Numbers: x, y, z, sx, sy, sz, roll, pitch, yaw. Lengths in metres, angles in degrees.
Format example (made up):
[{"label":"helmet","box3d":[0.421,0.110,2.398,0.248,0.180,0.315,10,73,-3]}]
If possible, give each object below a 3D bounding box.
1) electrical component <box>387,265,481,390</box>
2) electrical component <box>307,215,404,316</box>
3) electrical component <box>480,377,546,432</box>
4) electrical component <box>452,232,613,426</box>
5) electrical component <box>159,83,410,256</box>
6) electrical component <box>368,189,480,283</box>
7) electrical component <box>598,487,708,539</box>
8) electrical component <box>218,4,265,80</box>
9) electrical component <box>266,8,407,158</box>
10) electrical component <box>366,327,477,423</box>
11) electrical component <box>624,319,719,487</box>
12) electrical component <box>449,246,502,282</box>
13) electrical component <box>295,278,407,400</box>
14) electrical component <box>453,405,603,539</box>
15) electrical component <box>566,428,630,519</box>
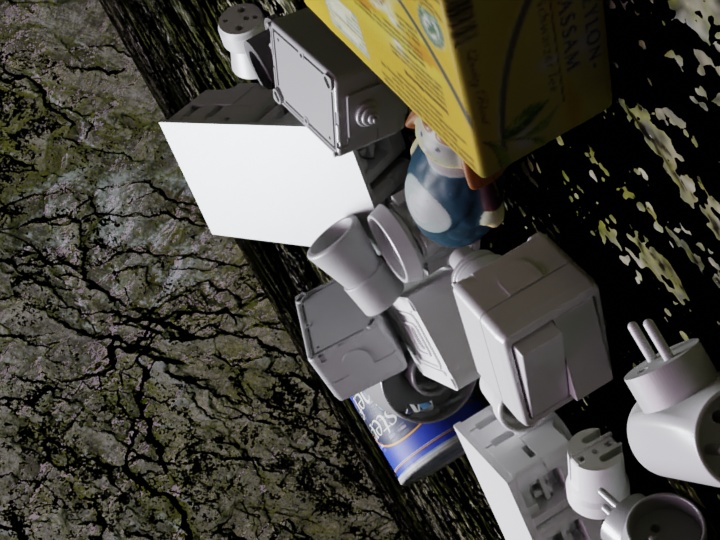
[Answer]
[{"label":"electrical component","box3d":[0.066,0.037,0.792,0.078,0.057,0.113,61,171,-6]},{"label":"electrical component","box3d":[0.000,0.000,0.751,0.065,0.044,0.044,50,175,-19]},{"label":"electrical component","box3d":[0.110,0.089,0.771,0.040,0.040,0.046,64,176,-24]},{"label":"electrical component","box3d":[0.100,0.040,0.598,0.061,0.062,0.096,51,167,45]},{"label":"electrical component","box3d":[-0.049,-0.079,0.805,0.186,0.060,0.105,8,132,39]},{"label":"electrical component","box3d":[0.042,-0.027,0.719,0.058,0.057,0.078,56,170,23]},{"label":"electrical component","box3d":[0.169,0.159,0.633,0.079,0.044,0.077,42,161,43]},{"label":"electrical component","box3d":[-0.103,-0.209,0.985,0.045,0.045,0.055,54,169,35]},{"label":"electrical component","box3d":[-0.008,-0.121,0.681,0.096,0.061,0.061,47,152,38]},{"label":"electrical component","box3d":[0.049,0.077,0.898,0.099,0.099,0.064,63,164,-19]},{"label":"electrical component","box3d":[0.143,0.056,0.472,0.079,0.043,0.077,60,171,2]},{"label":"electrical component","box3d":[0.078,0.008,0.677,0.062,0.043,0.043,53,168,46]},{"label":"electrical component","box3d":[-0.007,0.047,0.844,0.061,0.062,0.096,57,-171,-35]},{"label":"electrical component","box3d":[0.139,0.175,0.805,0.150,0.062,0.089,65,170,-27]},{"label":"electrical component","box3d":[0.150,0.128,0.679,0.040,0.040,0.046,50,161,48]}]
